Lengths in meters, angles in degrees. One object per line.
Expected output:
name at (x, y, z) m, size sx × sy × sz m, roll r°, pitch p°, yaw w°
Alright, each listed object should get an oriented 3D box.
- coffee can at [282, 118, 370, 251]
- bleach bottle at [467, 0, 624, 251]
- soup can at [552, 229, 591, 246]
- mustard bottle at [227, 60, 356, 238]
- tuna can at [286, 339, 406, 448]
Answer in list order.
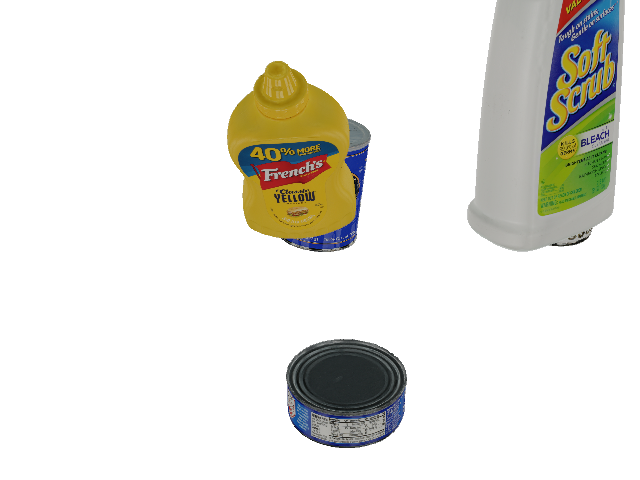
coffee can at (0.002, -0.071, 1.310) m, size 0.103 × 0.140 × 0.103 m, roll 5°, pitch 28°, yaw -3°
bleach bottle at (0.146, -0.124, 0.680) m, size 0.102 × 0.251 × 0.068 m, roll -19°, pitch 32°, yaw -26°
soup can at (0.214, -0.054, 0.953) m, size 0.068 × 0.102 × 0.068 m, roll -1°, pitch 32°, yaw 0°
mustard bottle at (-0.024, -0.074, 0.851) m, size 0.096 × 0.058 × 0.191 m, roll -2°, pitch -32°, yaw 4°
tuna can at (0.018, 0.109, 0.763) m, size 0.086 × 0.034 × 0.086 m, roll 0°, pitch 31°, yaw 0°
